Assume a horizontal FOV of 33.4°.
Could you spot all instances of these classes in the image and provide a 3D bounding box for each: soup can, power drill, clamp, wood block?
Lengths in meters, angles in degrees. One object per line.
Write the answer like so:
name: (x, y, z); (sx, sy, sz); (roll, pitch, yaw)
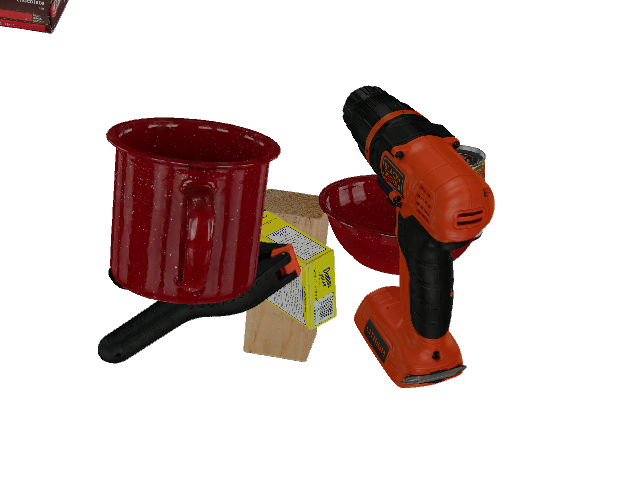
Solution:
soup can: (0.163, -0.056, 1.282); (0.068, 0.102, 0.068); (-2, 27, 1)
power drill: (0.060, -0.003, 0.775); (0.057, 0.188, 0.184); (-11, 34, -15)
clamp: (-0.102, 0.045, 0.859); (0.171, 0.039, 0.120); (-13, 39, 13)
wood block: (-0.045, 0.046, 1.433); (0.090, 0.206, 0.090); (9, 22, 6)

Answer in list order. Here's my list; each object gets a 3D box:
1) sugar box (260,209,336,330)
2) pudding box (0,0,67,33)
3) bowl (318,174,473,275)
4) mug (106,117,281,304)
sugar box: (-0.056, 0.019, 1.191); (0.048, 0.093, 0.176); (-26, 41, -31)
pudding box: (-0.252, -0.215, 0.874); (0.090, 0.039, 0.113); (8, 36, -4)
bowl: (0.076, -0.011, 1.004); (0.162, 0.055, 0.162); (4, 24, -2)
mug: (-0.069, -0.012, 0.573); (0.093, 0.081, 0.117); (2, 20, -15)
